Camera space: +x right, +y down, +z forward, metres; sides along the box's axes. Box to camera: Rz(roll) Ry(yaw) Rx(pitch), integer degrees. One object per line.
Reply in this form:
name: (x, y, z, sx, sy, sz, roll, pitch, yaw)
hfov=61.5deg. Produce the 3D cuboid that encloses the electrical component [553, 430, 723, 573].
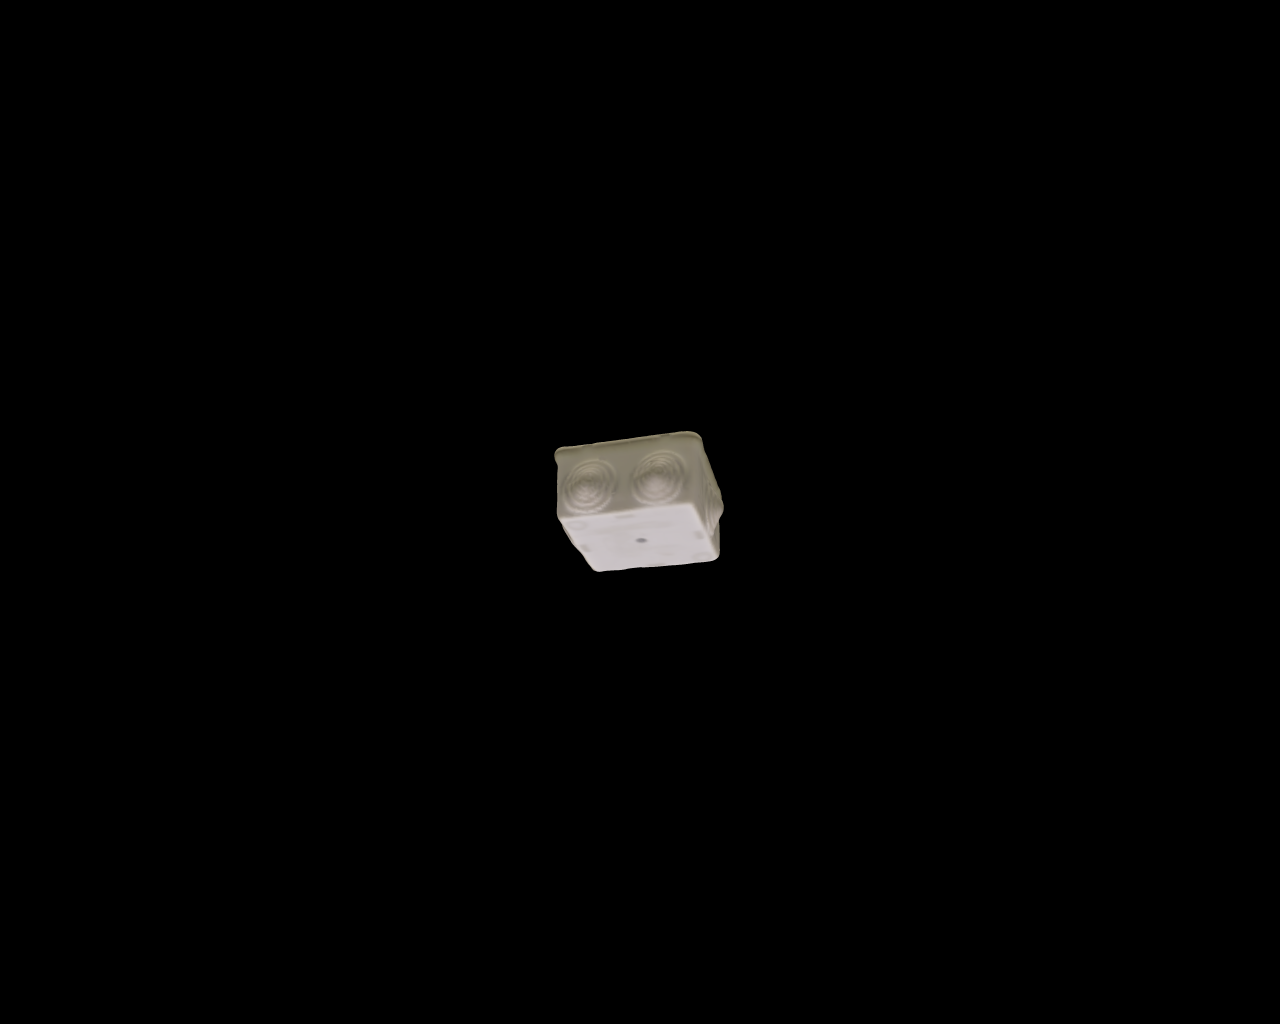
electrical component: (0.001, -0.003, 0.650, 0.100, 0.048, 0.099, -6, -28, 12)
